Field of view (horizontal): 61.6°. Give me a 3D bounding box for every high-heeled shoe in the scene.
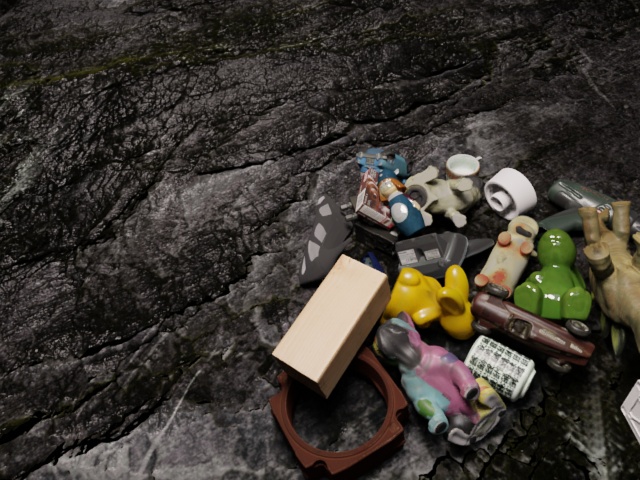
[{"bbox_3d":[-0.002,-0.004,1.188,0.145,0.086,0.249,-41,29,13],"label":"high-heeled shoe"}]

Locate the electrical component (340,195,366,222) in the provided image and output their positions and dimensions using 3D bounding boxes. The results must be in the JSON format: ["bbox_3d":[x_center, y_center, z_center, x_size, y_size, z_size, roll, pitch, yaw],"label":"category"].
[{"bbox_3d":[0.093,-0.071,1.168,0.094,0.021,0.063,-17,49,-8],"label":"electrical component"}]

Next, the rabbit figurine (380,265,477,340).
[{"bbox_3d":[0.218,0.116,0.994,0.173,0.162,0.122,29,44,8],"label":"rabbit figurine"}]

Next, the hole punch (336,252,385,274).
[{"bbox_3d":[0.078,0.097,1.034,0.092,0.142,0.116,-17,60,-46],"label":"hole punch"}]

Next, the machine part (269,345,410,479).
[{"bbox_3d":[0.032,0.284,0.899,0.201,0.087,0.201,-27,51,-13],"label":"machine part"}]

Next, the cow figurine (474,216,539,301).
[{"bbox_3d":[0.372,0.039,1.050,0.086,0.127,0.195,25,74,21],"label":"cow figurine"}]

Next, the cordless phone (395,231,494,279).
[{"bbox_3d":[0.259,0.024,1.104,0.184,0.088,0.147,-13,-3,-40],"label":"cordless phone"}]

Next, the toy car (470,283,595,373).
[{"bbox_3d":[0.348,0.148,0.896,0.202,0.089,0.053,28,20,23],"label":"toy car"}]

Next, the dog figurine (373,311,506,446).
[{"bbox_3d":[0.182,0.217,0.894,0.108,0.191,0.219,-49,40,6],"label":"dog figurine"}]

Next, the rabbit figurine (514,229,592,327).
[{"bbox_3d":[0.436,0.069,0.972,0.121,0.159,0.170,1,73,36],"label":"rabbit figurine"}]

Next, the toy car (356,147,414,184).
[{"bbox_3d":[0.145,-0.153,1.248,0.109,0.161,0.102,11,93,29],"label":"toy car"}]

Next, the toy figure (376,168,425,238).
[{"bbox_3d":[0.158,-0.080,1.080,0.064,0.057,0.154,-29,75,4],"label":"toy figure"}]

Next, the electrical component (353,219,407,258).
[{"bbox_3d":[0.141,-0.036,1.183,0.134,0.058,0.115,31,58,30],"label":"electrical component"}]

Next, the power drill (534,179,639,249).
[{"bbox_3d":[0.540,-0.027,1.103,0.207,0.085,0.232,-33,53,-14],"label":"power drill"}]

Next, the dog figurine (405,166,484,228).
[{"bbox_3d":[0.263,-0.100,1.168,0.172,0.121,0.190,22,17,15],"label":"dog figurine"}]

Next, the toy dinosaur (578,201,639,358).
[{"bbox_3d":[0.497,0.079,0.875,0.105,0.198,0.471,-9,26,25],"label":"toy dinosaur"}]
